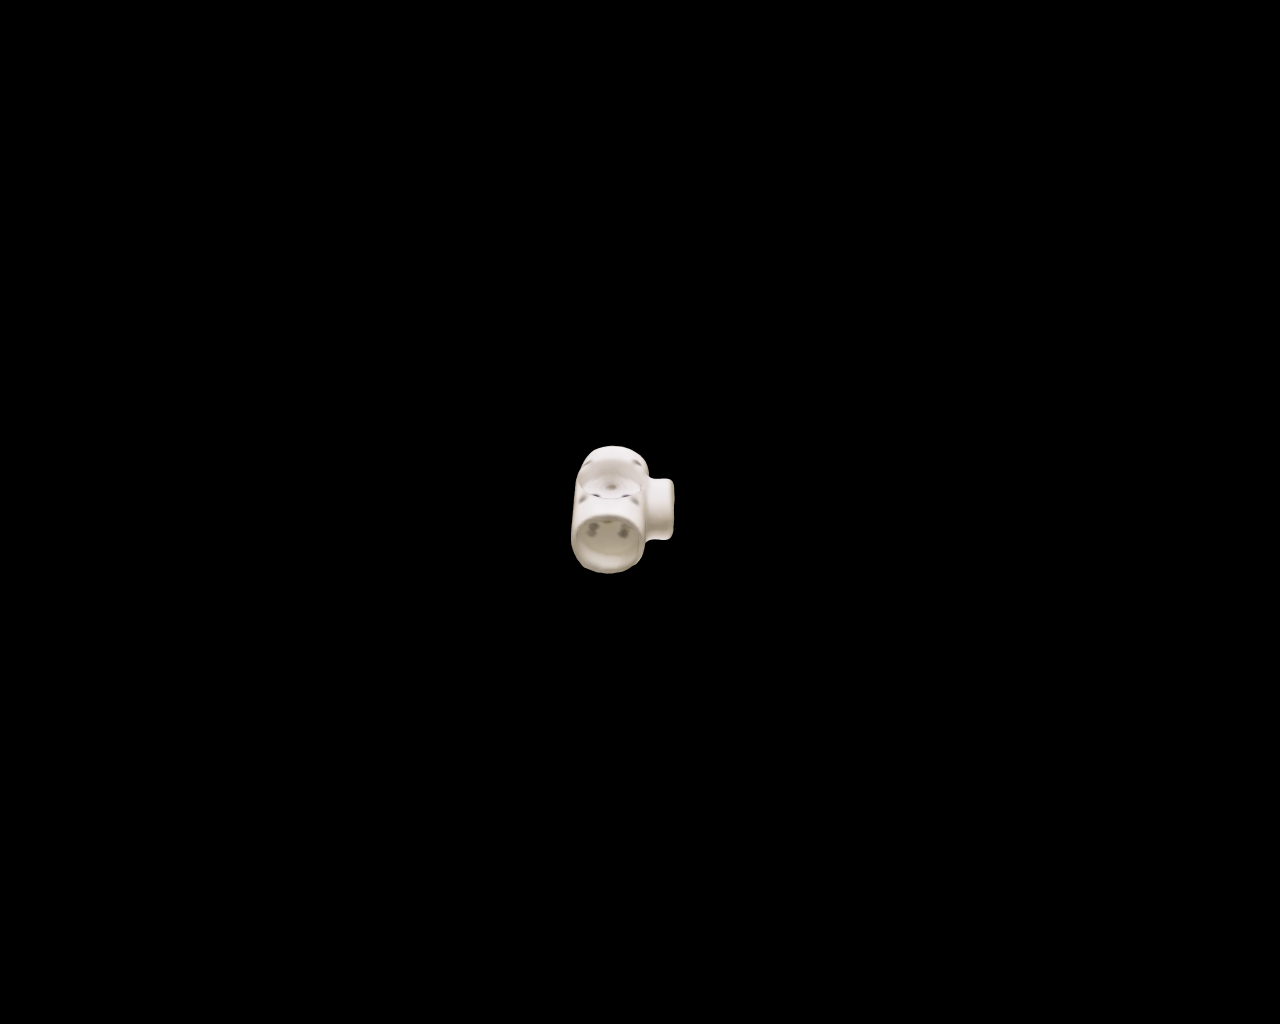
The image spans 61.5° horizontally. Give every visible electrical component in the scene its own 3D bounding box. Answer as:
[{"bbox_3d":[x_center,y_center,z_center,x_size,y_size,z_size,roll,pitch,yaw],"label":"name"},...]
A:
[{"bbox_3d":[0.001,-0.003,0.650,0.079,0.044,0.077,1,35,2],"label":"electrical component"}]
